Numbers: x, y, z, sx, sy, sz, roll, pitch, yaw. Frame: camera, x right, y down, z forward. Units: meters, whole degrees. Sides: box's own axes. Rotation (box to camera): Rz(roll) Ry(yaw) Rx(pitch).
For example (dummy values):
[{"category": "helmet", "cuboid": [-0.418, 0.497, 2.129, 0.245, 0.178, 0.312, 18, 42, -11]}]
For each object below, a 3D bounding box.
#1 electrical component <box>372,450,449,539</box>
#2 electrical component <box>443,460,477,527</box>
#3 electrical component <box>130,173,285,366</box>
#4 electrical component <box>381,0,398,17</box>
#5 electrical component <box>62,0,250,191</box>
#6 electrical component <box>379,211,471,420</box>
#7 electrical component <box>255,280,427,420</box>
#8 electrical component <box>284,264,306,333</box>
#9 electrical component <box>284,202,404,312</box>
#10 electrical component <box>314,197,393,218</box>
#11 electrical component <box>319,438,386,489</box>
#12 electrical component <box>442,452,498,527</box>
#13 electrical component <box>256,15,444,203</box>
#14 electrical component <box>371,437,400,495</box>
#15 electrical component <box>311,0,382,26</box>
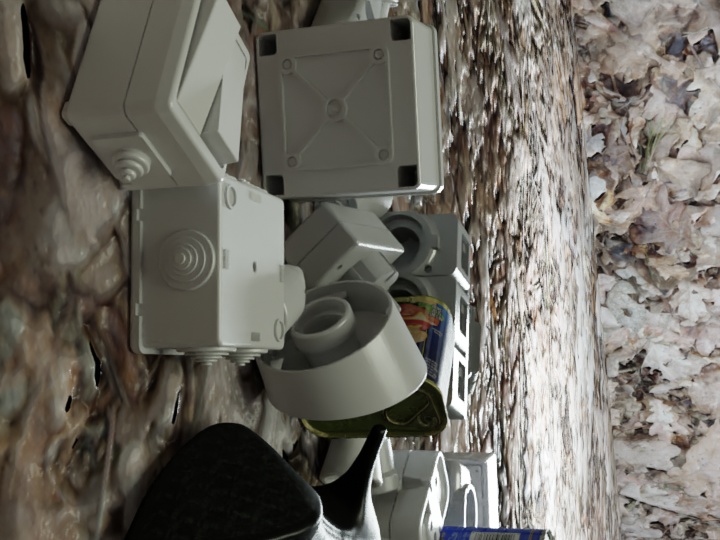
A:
[{"category": "electrical component", "cuboid": [0.031, 0.188, 0.846, 0.095, 0.059, 0.053, -66, 149, -55]}, {"category": "electrical component", "cuboid": [0.071, 0.221, 0.968, 0.054, 0.059, 0.095, 44, 46, -66]}, {"category": "electrical component", "cuboid": [-0.075, -0.001, 0.554, 0.100, 0.048, 0.099, 17, 72, -72]}, {"category": "electrical component", "cuboid": [0.015, -0.229, 0.879, 0.048, 0.048, 0.062, -20, 113, -72]}, {"category": "electrical component", "cuboid": [-0.089, -0.082, 0.499, 0.061, 0.061, 0.096, 61, 32, -55]}, {"category": "electrical component", "cuboid": [0.034, 0.036, 0.828, 0.061, 0.089, 0.150, 46, 45, -65]}, {"category": "electrical component", "cuboid": [-0.014, 0.053, 0.662, 0.099, 0.099, 0.064, -69, 144, -52]}, {"category": "electrical component", "cuboid": [-0.052, 0.016, 0.640, 0.078, 0.040, 0.040, -50, 135, -65]}, {"category": "electrical component", "cuboid": [0.000, 0.000, 0.723, 0.075, 0.047, 0.083, 50, 16, 18]}, {"category": "electrical component", "cuboid": [-0.007, -0.051, 0.792, 0.065, 0.044, 0.044, -36, 122, -64]}, {"category": "electrical component", "cuboid": [-0.004, 0.125, 0.769, 0.045, 0.045, 0.055, 57, 35, -58]}, {"category": "electrical component", "cuboid": [0.103, 0.230, 1.065, 0.061, 0.062, 0.096, 1, 86, -73]}, {"category": "electrical component", "cuboid": [-0.006, -0.100, 0.688, 0.056, 0.109, 0.108, -8, 95, -70]}, {"category": "electrical component", "cuboid": [0.007, 0.144, 0.813, 0.040, 0.040, 0.046, -9, 91, -72]}, {"category": "electrical component", "cuboid": [-0.008, -0.167, 0.798, 0.077, 0.043, 0.079, -75, 155, -43]}]
